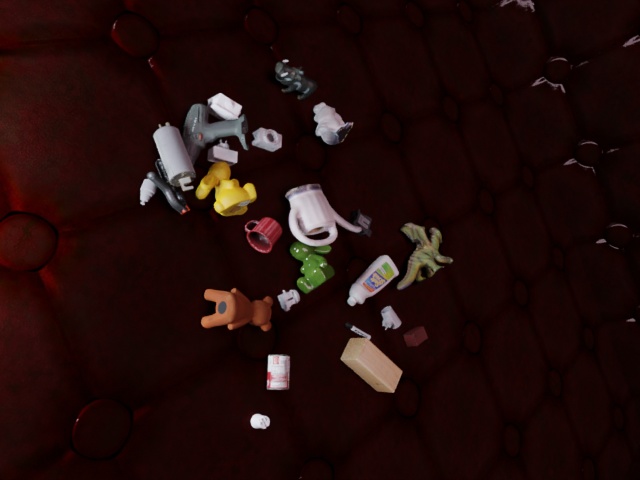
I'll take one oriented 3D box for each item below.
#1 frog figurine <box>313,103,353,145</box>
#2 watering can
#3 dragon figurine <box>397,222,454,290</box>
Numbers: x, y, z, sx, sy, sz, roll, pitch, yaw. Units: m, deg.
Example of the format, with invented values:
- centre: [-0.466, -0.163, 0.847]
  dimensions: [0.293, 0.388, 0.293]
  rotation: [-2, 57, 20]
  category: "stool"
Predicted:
- centre: [0.029, -0.440, 1.957]
  dimensions: [0.160, 0.120, 0.139]
  rotation: [36, 59, 16]
  category: "frog figurine"
- centre: [0.006, -0.091, 1.810]
  dimensions: [0.350, 0.102, 0.226]
  rotation: [-11, 75, -50]
  category: "watering can"
- centre: [0.403, 0.045, 2.131]
  dimensions: [0.413, 0.120, 0.245]
  rotation: [-16, 71, -43]
  category: "dragon figurine"
